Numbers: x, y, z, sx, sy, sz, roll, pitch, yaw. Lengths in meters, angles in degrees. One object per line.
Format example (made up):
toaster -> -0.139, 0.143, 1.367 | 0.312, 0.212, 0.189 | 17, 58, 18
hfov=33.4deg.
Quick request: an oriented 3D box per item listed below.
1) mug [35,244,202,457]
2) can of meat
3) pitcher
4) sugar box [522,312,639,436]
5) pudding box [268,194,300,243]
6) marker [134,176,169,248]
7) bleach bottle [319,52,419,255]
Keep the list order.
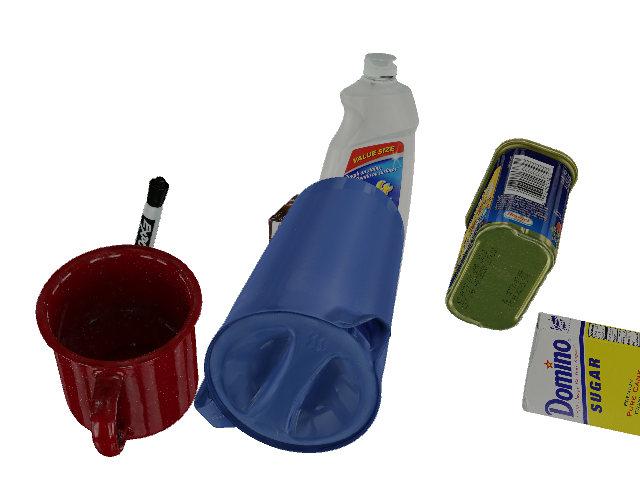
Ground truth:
mug -> -0.114, 0.072, 0.621 | 0.093, 0.117, 0.081 | 1, -45, -1
can of meat -> 0.125, -0.001, 0.706 | 0.057, 0.083, 0.102 | 21, -42, 3
pitcher -> -0.008, 0.052, 0.879 | 0.149, 0.145, 0.242 | 10, 32, 7
sugar box -> 0.284, 0.132, 1.005 | 0.176, 0.093, 0.048 | 9, 22, 11
pudding box -> -0.004, -0.019, 1.275 | 0.090, 0.039, 0.113 | 8, 22, 14
marker -> -0.167, -0.011, 1.033 | 0.020, 0.121, 0.020 | 14, 35, -10
bleach bottle -> 0.038, -0.056, 1.033 | 0.102, 0.251, 0.068 | 3, 23, -5
